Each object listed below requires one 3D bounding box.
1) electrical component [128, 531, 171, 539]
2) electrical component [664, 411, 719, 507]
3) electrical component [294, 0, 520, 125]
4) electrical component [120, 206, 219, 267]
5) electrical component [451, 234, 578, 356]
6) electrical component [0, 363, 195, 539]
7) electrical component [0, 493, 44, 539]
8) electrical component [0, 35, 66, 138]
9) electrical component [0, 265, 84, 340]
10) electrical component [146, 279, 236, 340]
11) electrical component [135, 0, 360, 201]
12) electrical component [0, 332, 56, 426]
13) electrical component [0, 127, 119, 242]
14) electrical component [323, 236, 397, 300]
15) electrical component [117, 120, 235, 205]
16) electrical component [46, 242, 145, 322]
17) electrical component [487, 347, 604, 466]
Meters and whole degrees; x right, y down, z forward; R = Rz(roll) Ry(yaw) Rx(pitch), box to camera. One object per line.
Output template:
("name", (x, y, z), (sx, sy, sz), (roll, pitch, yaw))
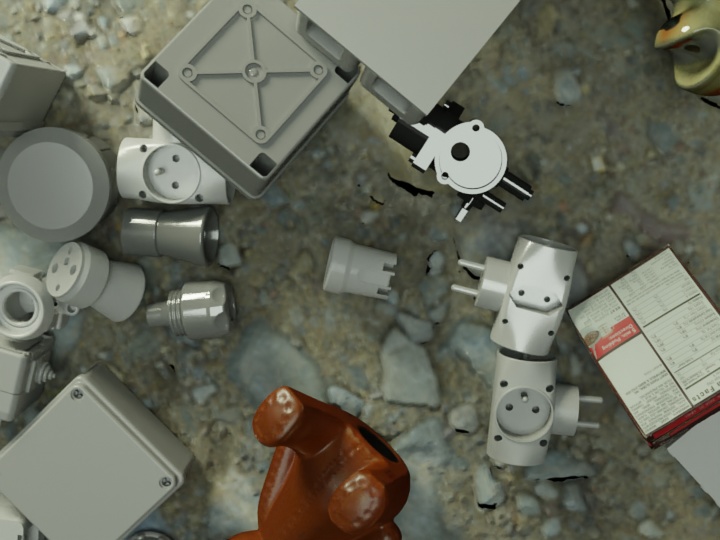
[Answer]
("electrical component", (-0.164, 0.228, 0.807), (0.048, 0.062, 0.048), (1, 100, 4))
("electrical component", (0.294, 0.141, 0.761), (0.089, 0.061, 0.150), (-42, 95, 10))
("electrical component", (0.055, -0.199, 0.698), (0.105, 0.060, 0.186), (39, 85, -3))
("electrical component", (-0.139, -0.026, 0.773), (0.065, 0.044, 0.044), (4, 100, 8))
("electrical component", (0.105, 0.013, 0.761), (0.079, 0.043, 0.077), (14, 101, 2))
("electrical component", (-0.199, 0.145, 0.798), (0.109, 0.056, 0.108), (-43, 95, 10))
("electrical component", (-0.289, 0.197, 0.813), (0.089, 0.055, 0.050), (6, 100, 3))
("electrical component", (-0.271, -0.138, 0.728), (0.109, 0.108, 0.056), (29, 98, -1))
("electrical component", (-0.240, 0.023, 0.780), (0.066, 0.055, 0.048), (15, 101, 1))
("electrical component", (-0.123, 0.030, 0.780), (0.062, 0.043, 0.043), (-6, 99, 6))
("electrical component", (-0.075, -0.123, 0.722), (0.109, 0.056, 0.108), (40, 72, -3))
("electrical component", (-0.271, 0.073, 0.787), (0.096, 0.061, 0.061), (16, 101, 1))
("electrical component", (-0.212, -0.062, 0.765), (0.080, 0.051, 0.080), (1, 100, 4))
("electrical component", (0.000, 0.000, 0.769), (0.046, 0.040, 0.040), (12, 101, -5))
("electrical component", (-0.128, -0.088, 0.759), (0.077, 0.044, 0.079), (4, 100, 3))
("electrical component", (-0.188, 0.008, 0.767), (0.055, 0.045, 0.045), (27, 104, -44))
("electrical component", (0.134, 0.099, 0.773), (0.079, 0.044, 0.077), (5, 100, 3))
